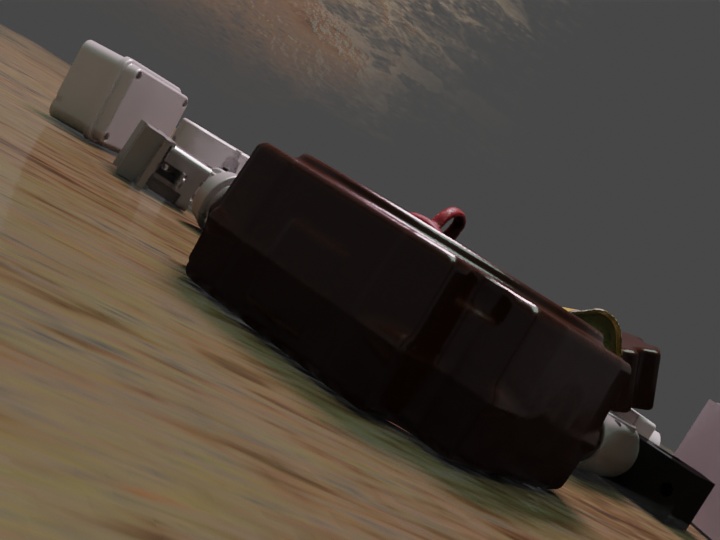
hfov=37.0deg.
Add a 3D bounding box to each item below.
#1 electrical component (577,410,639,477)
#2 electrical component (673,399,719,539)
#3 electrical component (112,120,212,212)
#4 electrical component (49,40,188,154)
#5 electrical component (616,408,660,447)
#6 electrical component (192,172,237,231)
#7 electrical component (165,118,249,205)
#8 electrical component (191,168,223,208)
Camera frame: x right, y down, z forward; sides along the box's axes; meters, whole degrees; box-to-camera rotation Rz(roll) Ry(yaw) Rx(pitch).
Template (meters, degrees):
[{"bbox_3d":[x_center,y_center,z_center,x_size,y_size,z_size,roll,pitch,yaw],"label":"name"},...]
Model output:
[{"bbox_3d":[0.142,0.104,0.728,0.079,0.044,0.077,33,4,34],"label":"electrical component"},{"bbox_3d":[0.298,0.168,0.817,0.062,0.089,0.150,31,3,-9],"label":"electrical component"},{"bbox_3d":[-0.150,-0.078,0.819,0.064,0.042,0.081,34,2,-20],"label":"electrical component"},{"bbox_3d":[-0.211,-0.146,0.956,0.057,0.078,0.113,29,2,16],"label":"electrical component"},{"bbox_3d":[0.227,0.143,0.910,0.077,0.047,0.065,31,3,-9],"label":"electrical component"},{"bbox_3d":[-0.086,-0.037,0.759,0.055,0.048,0.066,42,7,28],"label":"electrical component"},{"bbox_3d":[-0.124,-0.080,0.928,0.095,0.059,0.054,30,3,-21],"label":"electrical component"},{"bbox_3d":[-0.104,-0.054,0.884,0.040,0.040,0.078,34,4,42],"label":"electrical component"}]
